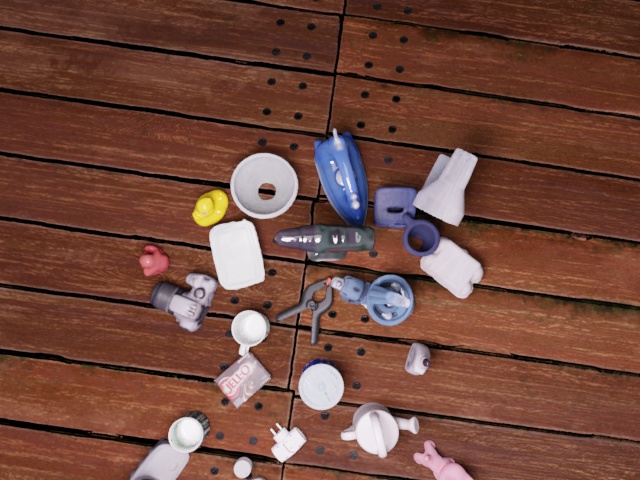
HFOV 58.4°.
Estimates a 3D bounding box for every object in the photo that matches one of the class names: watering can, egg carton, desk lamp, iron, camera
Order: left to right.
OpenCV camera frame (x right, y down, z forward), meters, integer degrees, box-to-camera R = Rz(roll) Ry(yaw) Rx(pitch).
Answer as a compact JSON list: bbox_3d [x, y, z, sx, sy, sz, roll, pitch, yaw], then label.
[{"bbox_3d":[-0.337,0.137,1.399,0.137,0.101,0.143,23,84,2],"label":"camera"},{"bbox_3d":[0.066,-0.149,1.417,0.118,0.141,0.258,-18,84,-3],"label":"iron"},{"bbox_3d":[0.138,0.438,1.324,0.173,0.194,0.101,-32,84,-4],"label":"watering can"},{"bbox_3d":[0.305,-0.128,1.382,0.118,0.213,0.203,26,84,3],"label":"desk lamp"},{"bbox_3d":[0.330,0.068,1.432,0.150,0.069,0.107,38,84,3],"label":"egg carton"}]

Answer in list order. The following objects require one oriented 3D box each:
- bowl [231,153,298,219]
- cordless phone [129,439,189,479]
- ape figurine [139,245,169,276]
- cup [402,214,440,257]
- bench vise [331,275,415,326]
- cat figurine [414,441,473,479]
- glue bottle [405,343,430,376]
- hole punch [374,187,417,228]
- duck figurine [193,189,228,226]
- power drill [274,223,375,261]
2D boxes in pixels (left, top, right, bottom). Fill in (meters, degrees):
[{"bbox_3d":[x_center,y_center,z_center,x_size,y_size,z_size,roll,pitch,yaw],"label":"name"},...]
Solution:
[{"bbox_3d":[-0.138,-0.131,1.446,0.167,0.074,0.167,0,83,-1],"label":"bowl"},{"bbox_3d":[-0.384,0.541,1.309,0.094,0.185,0.148,34,84,3],"label":"cordless phone"},{"bbox_3d":[-0.416,0.052,1.412,0.076,0.092,0.078,21,84,2],"label":"ape figurine"},{"bbox_3d":[0.237,-0.010,1.427,0.092,0.095,0.118,-36,85,-4],"label":"cup"},{"bbox_3d":[0.130,0.141,1.345,0.207,0.219,0.121,0,83,-1],"label":"bench vise"},{"bbox_3d":[0.293,0.544,1.353,0.128,0.117,0.067,37,84,4],"label":"cat figurine"},{"bbox_3d":[0.238,0.286,1.354,0.037,0.173,0.078,21,84,2],"label":"glue bottle"},{"bbox_3d":[0.190,-0.081,1.437,0.108,0.091,0.101,0,83,-1],"label":"hole punch"},{"bbox_3d":[-0.278,-0.086,1.433,0.077,0.086,0.104,42,85,4],"label":"duck figurine"},{"bbox_3d":[0.013,0.005,1.365,0.229,0.208,0.076,-3,83,-1],"label":"power drill"}]
